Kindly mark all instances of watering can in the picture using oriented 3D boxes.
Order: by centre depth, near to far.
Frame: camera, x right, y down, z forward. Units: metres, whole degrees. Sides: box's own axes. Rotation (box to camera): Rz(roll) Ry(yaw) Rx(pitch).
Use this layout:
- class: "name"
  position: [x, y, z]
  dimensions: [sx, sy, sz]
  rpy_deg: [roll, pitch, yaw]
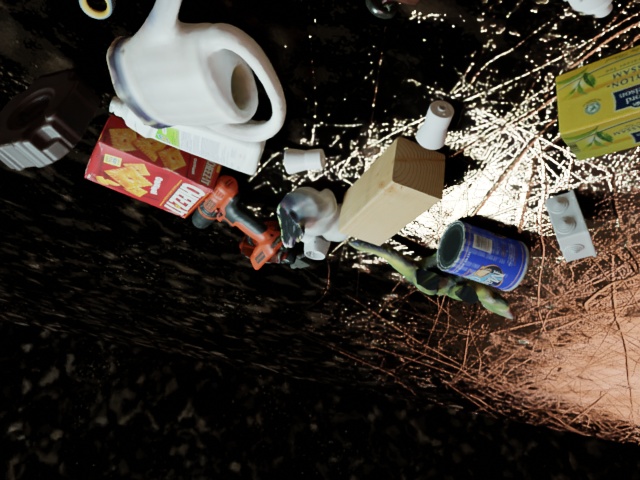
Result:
- class: "watering can"
  position: [-0.177, -0.240, 0.665]
  dimensions: [0.224, 0.106, 0.341]
  rpy_deg: [1, 152, 22]

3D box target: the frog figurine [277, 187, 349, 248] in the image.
- class: "frog figurine"
  position: [0.003, -0.051, 1.005]
  dimensions: [0.160, 0.124, 0.134]
  rpy_deg: [-17, 154, -26]

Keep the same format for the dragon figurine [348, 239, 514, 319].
- class: "dragon figurine"
  position: [0.251, 0.089, 1.161]
  dimensions: [0.411, 0.124, 0.239]
  rpy_deg: [19, 162, 3]
